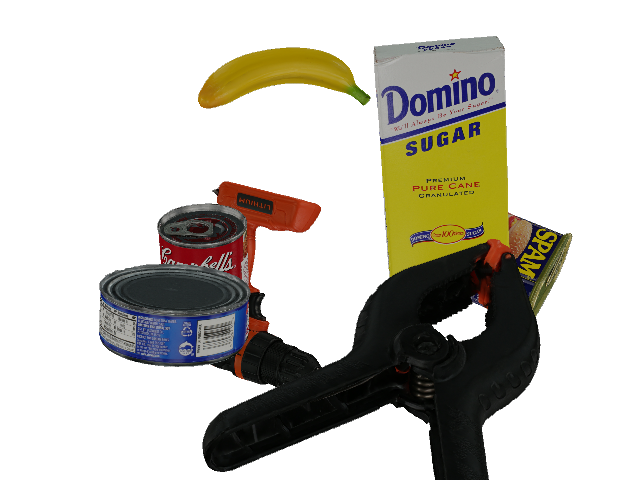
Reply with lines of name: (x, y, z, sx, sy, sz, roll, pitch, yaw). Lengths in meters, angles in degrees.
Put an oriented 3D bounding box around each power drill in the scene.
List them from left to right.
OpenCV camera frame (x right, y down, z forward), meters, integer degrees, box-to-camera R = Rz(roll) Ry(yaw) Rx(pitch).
power drill: (-0.061, 0.045, 1.060, 0.185, 0.187, 0.057, 17, 1, 26)

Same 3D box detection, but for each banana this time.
banana: (-0.042, -0.170, 1.105, 0.197, 0.070, 0.037, -7, -41, -28)

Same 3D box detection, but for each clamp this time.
clamp: (0.049, 0.063, 0.439, 0.120, 0.039, 0.171, 33, 52, 23)

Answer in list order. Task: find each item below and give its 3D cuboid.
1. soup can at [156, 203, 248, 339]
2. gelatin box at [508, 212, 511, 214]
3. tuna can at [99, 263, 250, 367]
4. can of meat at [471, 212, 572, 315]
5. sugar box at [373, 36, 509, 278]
soup can: (-0.090, 0.031, 0.829, 0.068, 0.102, 0.068, 0, 28, 0)
gelatin box: (0.203, 0.005, 1.261, 0.030, 0.089, 0.073, -16, 32, -28)
tuna can: (-0.084, 0.042, 0.613, 0.086, 0.034, 0.086, 5, 15, -1)
can of meat: (0.171, 0.021, 0.975, 0.084, 0.057, 0.102, 23, 46, 18)
sugar box: (0.090, -0.057, 0.787, 0.093, 0.176, 0.048, -5, 23, 3)
